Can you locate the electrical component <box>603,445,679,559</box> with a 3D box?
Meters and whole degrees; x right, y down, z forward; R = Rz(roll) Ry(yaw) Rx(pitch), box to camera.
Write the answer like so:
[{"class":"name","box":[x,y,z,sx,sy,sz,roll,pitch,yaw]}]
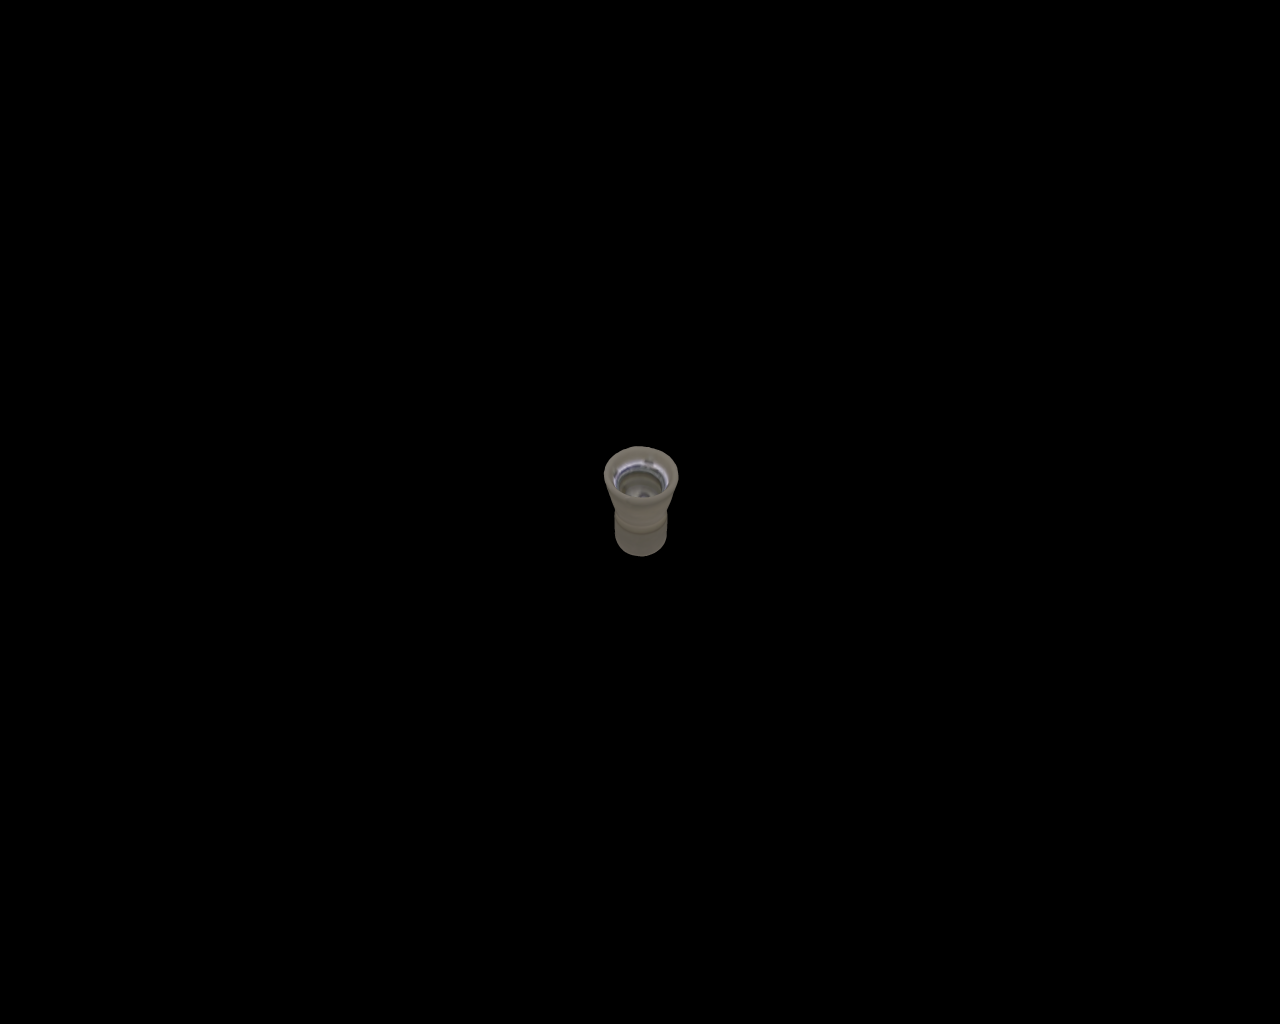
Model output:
[{"class":"electrical component","box":[0.001,-0.003,0.650,0.044,0.044,0.065,0,-40,0]}]
